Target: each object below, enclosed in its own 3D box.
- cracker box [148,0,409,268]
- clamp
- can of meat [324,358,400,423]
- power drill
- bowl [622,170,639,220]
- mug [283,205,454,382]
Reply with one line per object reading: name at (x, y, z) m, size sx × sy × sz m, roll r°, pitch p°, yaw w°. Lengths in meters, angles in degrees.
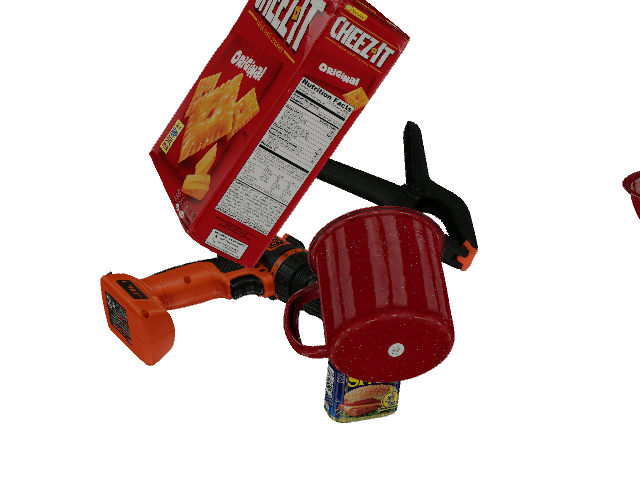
cracker box at (-0.043, -0.110, 0.839) m, size 0.072 × 0.214 × 0.164 m, roll 27°, pitch 16°, yaw -30°
clamp at (0.089, -0.046, 1.162) m, size 0.164 × 0.210 × 0.036 m, roll -15°, pitch -37°, yaw -28°
can of meat at (0.056, 0.186, 1.395) m, size 0.102 × 0.084 × 0.057 m, roll -5°, pitch 25°, yaw -22°
power drill at (-0.086, 0.049, 0.948) m, size 0.187 × 0.057 × 0.185 m, roll -17°, pitch 26°, yaw -29°
bowl at (0.370, -0.025, 1.021) m, size 0.162 × 0.055 × 0.162 m, roll 0°, pitch 19°, yaw 0°
mug at (0.030, 0.041, 0.692) m, size 0.117 × 0.081 × 0.093 m, roll -18°, pitch -40°, yaw 14°
